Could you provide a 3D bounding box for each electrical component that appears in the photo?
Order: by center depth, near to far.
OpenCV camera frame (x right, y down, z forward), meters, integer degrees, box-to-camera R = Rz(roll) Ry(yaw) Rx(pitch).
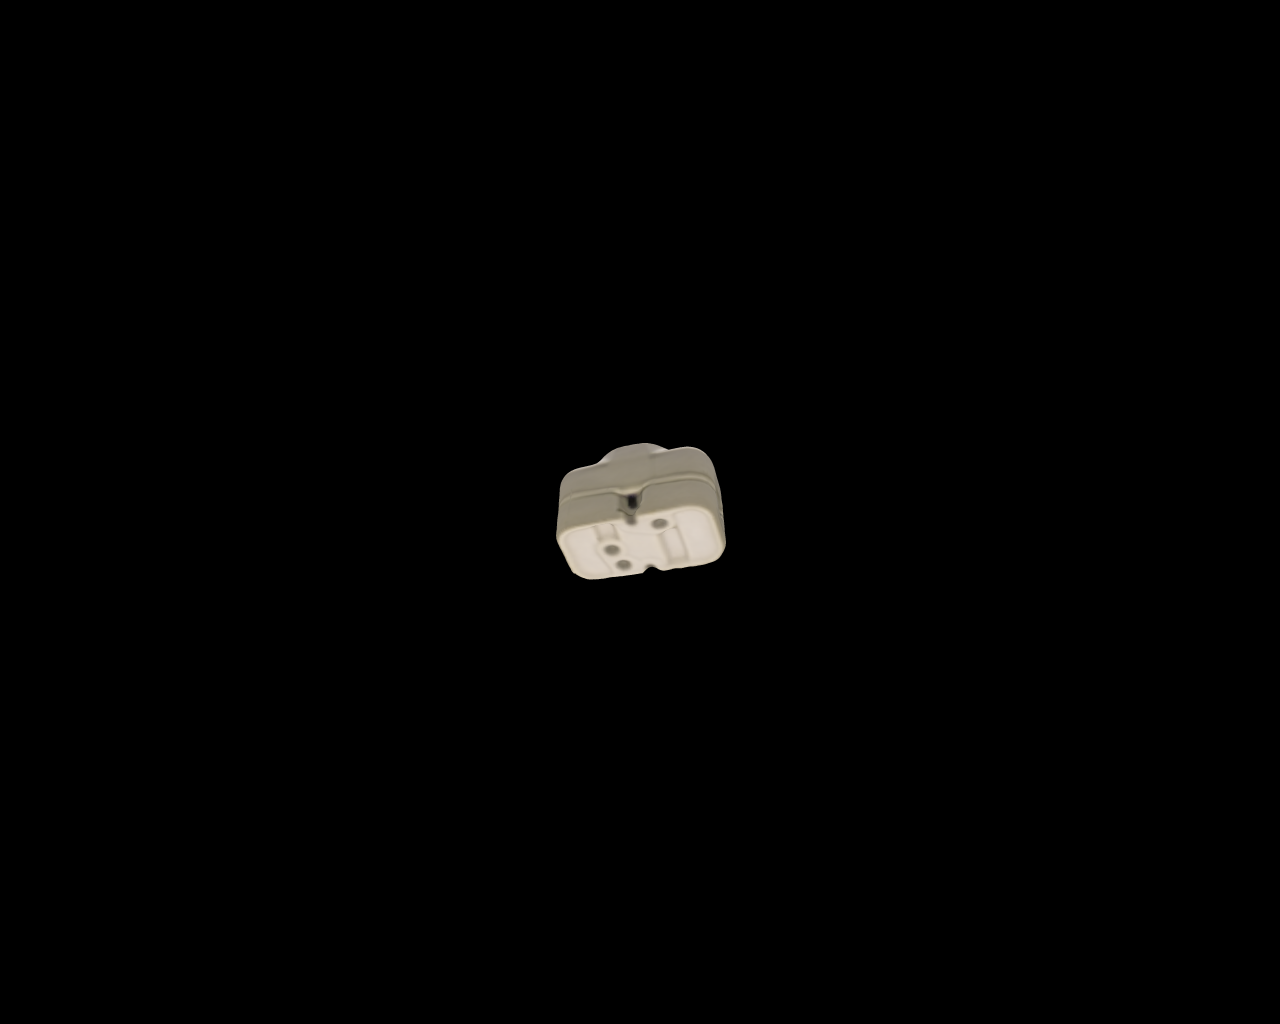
[{"bbox_3d":[0.001,-0.003,0.650,0.095,0.059,0.053,-10,-43,11],"label":"electrical component"}]
